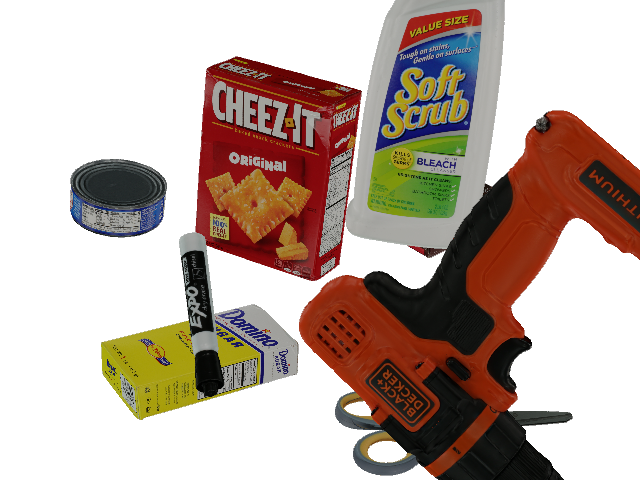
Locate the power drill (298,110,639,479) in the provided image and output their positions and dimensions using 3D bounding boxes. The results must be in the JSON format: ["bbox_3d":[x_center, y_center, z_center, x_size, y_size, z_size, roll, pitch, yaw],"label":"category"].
[{"bbox_3d":[0.107,0.044,0.539,0.184,0.188,0.057,43,13,4],"label":"power drill"}]

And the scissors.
[{"bbox_3d":[0.110,0.163,0.882,0.202,0.016,0.096,8,37,3],"label":"scissors"}]

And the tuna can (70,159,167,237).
[{"bbox_3d":[-0.183,-0.038,0.963,0.086,0.034,0.086,7,32,-5],"label":"tuna can"}]

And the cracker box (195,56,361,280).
[{"bbox_3d":[-0.052,-0.078,1.188,0.164,0.214,0.072,19,29,23],"label":"cracker box"}]

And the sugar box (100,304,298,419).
[{"bbox_3d":[-0.120,0.117,1.067,0.175,0.048,0.093,-16,32,-28],"label":"sugar box"}]

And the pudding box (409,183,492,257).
[{"bbox_3d":[0.109,-0.033,1.036,0.113,0.039,0.090,-23,42,-40],"label":"pudding box"}]

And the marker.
[{"bbox_3d":[-0.080,0.049,0.717,0.020,0.121,0.020,-8,-33,-5],"label":"marker"}]

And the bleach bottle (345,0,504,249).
[{"bbox_3d":[0.076,-0.121,0.756,0.102,0.251,0.068,8,26,11],"label":"bleach bottle"}]
